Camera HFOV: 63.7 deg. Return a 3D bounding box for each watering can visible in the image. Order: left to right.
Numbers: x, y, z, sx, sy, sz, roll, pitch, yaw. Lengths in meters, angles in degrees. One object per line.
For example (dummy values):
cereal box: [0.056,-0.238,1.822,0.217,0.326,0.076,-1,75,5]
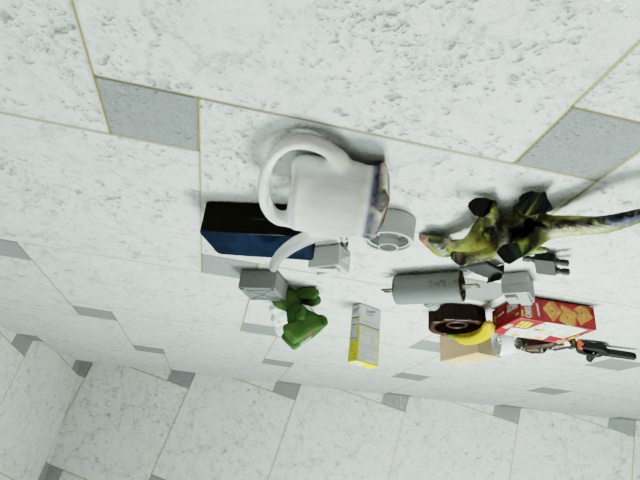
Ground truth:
watering can: [0.003,-0.046,0.909,0.224,0.106,0.339,7,139,1]

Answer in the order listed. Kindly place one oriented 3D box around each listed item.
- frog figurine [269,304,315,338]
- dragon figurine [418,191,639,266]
frog figurine: [-0.084,0.244,1.599,0.137,0.125,0.156,-28,142,-3]
dragon figurine: [0.383,-0.007,0.979,0.409,0.123,0.241,-3,171,24]
